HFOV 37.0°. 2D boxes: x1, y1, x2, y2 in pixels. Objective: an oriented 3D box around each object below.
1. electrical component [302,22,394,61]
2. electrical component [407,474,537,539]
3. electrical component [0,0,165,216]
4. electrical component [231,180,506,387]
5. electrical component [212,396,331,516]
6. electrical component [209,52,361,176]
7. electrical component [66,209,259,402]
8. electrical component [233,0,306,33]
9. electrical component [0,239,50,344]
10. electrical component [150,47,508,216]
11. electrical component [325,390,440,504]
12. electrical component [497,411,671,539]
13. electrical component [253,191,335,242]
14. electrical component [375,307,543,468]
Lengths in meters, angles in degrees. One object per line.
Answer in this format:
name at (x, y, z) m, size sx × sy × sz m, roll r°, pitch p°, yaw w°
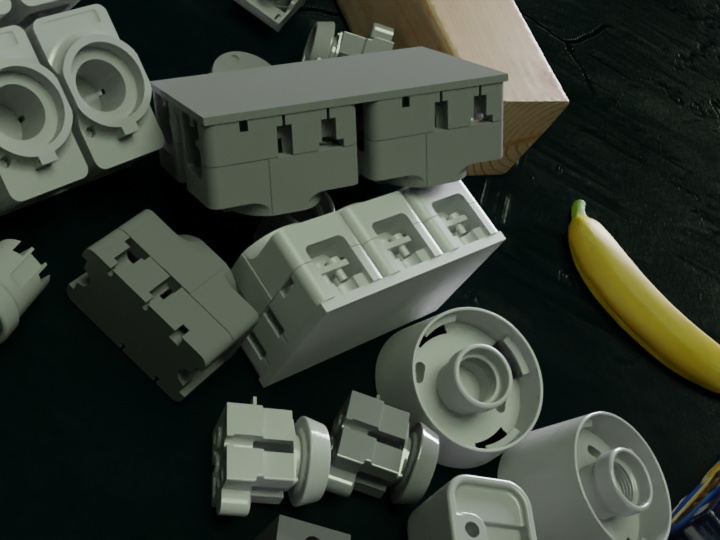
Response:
electrical component at (-0.011, -0.151, 0.777) m, size 0.055 × 0.066 × 0.048 m, roll 16°, pitch 6°, yaw -13°
electrical component at (0.060, 0.167, 0.580) m, size 0.054 × 0.059 × 0.095 m, roll 13°, pitch 51°, yaw -23°
electrical component at (-0.197, -0.134, 0.600) m, size 0.105 × 0.060 × 0.186 m, roll -30°, pitch 99°, yaw -41°
electrical component at (0.000, 0.000, 0.647) m, size 0.150 × 0.089 × 0.061 m, roll -21°, pitch 70°, yaw -40°
electrical component at (-0.048, 0.101, 0.575) m, size 0.055 × 0.048 × 0.066 m, roll 8°, pitch 53°, yaw -17°
electrical component at (-0.034, -0.115, 0.723) m, size 0.138 × 0.073 × 0.052 m, roll 12°, pitch 52°, yaw -24°
electrical component at (-0.107, 0.017, 0.597) m, size 0.089 × 0.050 × 0.056 m, roll 43°, pitch 46°, yaw 4°
electrical component at (-0.056, -0.220, 0.796) m, size 0.042 × 0.063 × 0.081 m, roll 34°, pitch 47°, yaw -4°
electrical component at (-0.189, 0.011, 0.560) m, size 0.040 × 0.040 × 0.046 m, roll 34°, pitch 41°, yaw -5°
electrical component at (-0.019, -0.086, 0.647) m, size 0.186 × 0.060 × 0.105 m, roll -12°, pitch 24°, yaw -23°
electrical component at (0.012, 0.104, 0.609) m, size 0.055 × 0.048 × 0.066 m, roll 20°, pitch 48°, yaw -7°
electrical component at (0.142, 0.138, 0.665) m, size 0.099 × 0.064 × 0.099 m, roll 24°, pitch 49°, yaw -32°
electrical component at (-0.043, -0.029, 0.673) m, size 0.040 × 0.046 × 0.040 m, roll 16°, pitch 50°, yaw -20°
electrical component at (0.061, 0.072, 0.665) m, size 0.099 × 0.064 × 0.099 m, roll 9°, pitch 66°, yaw -22°
